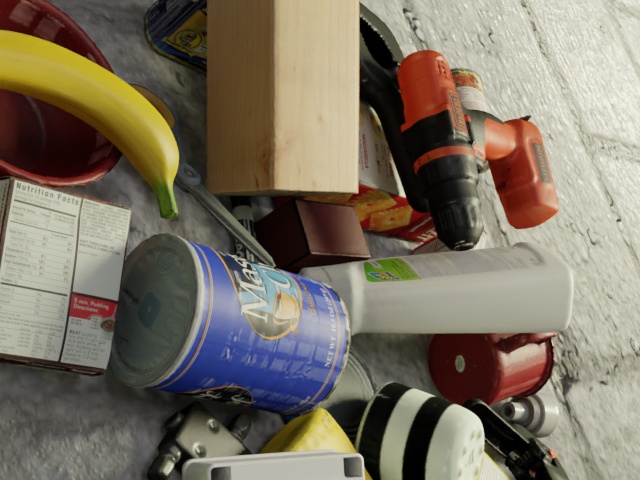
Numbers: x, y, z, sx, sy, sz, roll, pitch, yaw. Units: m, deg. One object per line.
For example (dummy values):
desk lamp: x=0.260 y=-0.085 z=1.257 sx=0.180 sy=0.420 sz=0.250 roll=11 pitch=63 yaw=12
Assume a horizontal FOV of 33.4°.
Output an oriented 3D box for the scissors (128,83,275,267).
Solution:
scissors: x=-0.101 y=-0.059 z=0.819 sx=0.202 sy=0.016 sz=0.096 roll=38 pitch=29 yaw=-1

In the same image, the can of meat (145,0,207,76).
can of meat: x=-0.087 y=-0.188 z=0.914 sx=0.101 sy=0.084 sz=0.057 roll=22 pitch=48 yaw=-39

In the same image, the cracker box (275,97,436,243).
cracker box: x=0.039 y=-0.094 z=1.004 sx=0.213 sy=0.072 sz=0.164 roll=13 pitch=56 yaw=-46

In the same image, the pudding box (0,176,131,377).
pudding box: x=-0.170 y=0.024 z=0.667 sx=0.089 sy=0.039 sz=0.113 roll=16 pitch=73 yaw=-41

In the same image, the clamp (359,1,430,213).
clamp: x=0.068 y=-0.143 z=0.978 sx=0.210 sy=0.036 sz=0.164 roll=57 pitch=33 yaw=-10

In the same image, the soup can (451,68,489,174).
soup can: x=0.153 y=-0.127 z=1.163 sx=0.068 sy=0.069 sz=0.102 roll=20 pitch=50 yaw=-40

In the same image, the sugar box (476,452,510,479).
sugar box: x=0.165 y=0.268 z=0.901 sx=0.176 sy=0.048 sz=0.093 roll=51 pitch=33 yaw=-13

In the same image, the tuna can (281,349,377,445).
tuna can: x=0.006 y=0.122 z=0.834 sx=0.086 sy=0.034 sz=0.086 roll=29 pitch=45 yaw=-33

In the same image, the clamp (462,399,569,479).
clamp: x=0.177 y=0.188 z=0.944 sx=0.120 sy=0.039 sz=0.171 roll=55 pitch=7 yaw=15

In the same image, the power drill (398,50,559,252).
power drill: x=0.145 y=-0.064 z=0.954 sx=0.187 sy=0.057 sz=0.184 roll=18 pitch=57 yaw=-51

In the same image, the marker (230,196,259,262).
marker: x=-0.060 y=0.003 z=0.858 sx=0.020 sy=0.020 sz=0.121 roll=21 pitch=49 yaw=-40

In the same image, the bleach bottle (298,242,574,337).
bleach bottle: x=0.075 y=0.044 z=0.880 sx=0.250 sy=0.103 sz=0.068 roll=-2 pitch=103 yaw=-15

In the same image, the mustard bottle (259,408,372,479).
mustard bottle: x=0.026 y=0.221 z=0.761 sx=0.191 sy=0.058 sz=0.096 roll=53 pitch=41 yaw=-6

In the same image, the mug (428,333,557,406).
mug: x=0.160 y=0.102 z=0.964 sx=0.081 sy=0.117 sz=0.093 roll=-9 pitch=75 yaw=-46

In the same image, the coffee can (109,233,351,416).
coffee can: x=-0.063 y=0.062 z=0.739 sx=0.140 sy=0.103 sz=0.103 roll=19 pitch=50 yaw=-41

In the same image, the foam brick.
foam brick: x=-0.006 y=0.001 z=0.894 sx=0.078 sy=0.053 sz=0.051 roll=6 pitch=60 yaw=-48

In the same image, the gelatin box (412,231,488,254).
gelatin box: x=0.116 y=0.029 z=0.998 sx=0.030 sy=0.073 sz=0.089 roll=43 pitch=38 yaw=-19

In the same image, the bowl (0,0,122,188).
bowl: x=-0.211 y=-0.095 z=0.724 sx=0.161 sy=0.055 sz=0.162 roll=29 pitch=45 yaw=-33

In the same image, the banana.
banana: x=-0.161 y=-0.091 z=0.698 sx=0.197 sy=0.037 sz=0.069 roll=33 pitch=41 yaw=-30

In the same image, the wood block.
wood block: x=-0.029 y=-0.139 z=0.837 sx=0.090 sy=0.091 sz=0.206 roll=0 pitch=90 yaw=-41
